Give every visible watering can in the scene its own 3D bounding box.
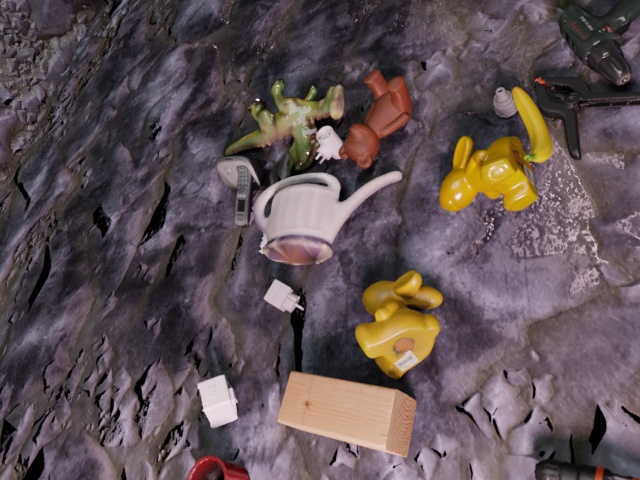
[{"bbox_3d":[0.003,-0.056,1.122,0.347,0.102,0.229,-4,59,21],"label":"watering can"}]

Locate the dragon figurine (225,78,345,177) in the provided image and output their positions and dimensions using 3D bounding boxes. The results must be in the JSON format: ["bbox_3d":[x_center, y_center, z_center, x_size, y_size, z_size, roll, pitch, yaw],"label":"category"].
[{"bbox_3d":[-0.090,-0.271,1.336,0.405,0.121,0.248,-39,52,26],"label":"dragon figurine"}]
